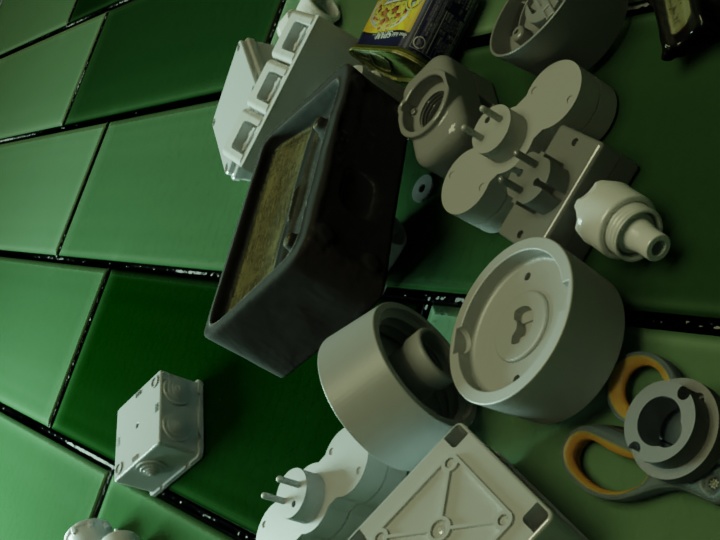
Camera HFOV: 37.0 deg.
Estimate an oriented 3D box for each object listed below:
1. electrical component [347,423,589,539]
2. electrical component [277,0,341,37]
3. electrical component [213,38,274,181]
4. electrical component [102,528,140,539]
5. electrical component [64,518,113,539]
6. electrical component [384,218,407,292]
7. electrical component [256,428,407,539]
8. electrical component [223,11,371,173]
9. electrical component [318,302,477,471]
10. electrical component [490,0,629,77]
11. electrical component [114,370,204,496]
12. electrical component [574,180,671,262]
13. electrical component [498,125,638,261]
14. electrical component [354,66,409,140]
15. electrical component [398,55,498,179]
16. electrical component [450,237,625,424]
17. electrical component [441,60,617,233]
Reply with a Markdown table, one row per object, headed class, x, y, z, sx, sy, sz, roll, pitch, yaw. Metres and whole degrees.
| class | x | y | z | sx | sy | sz | roll | pitch | yaw |
| --- | --- | --- | --- | --- | --- | --- | --- | --- | --- |
| electrical component | 0.062 | 0.164 | 0.628 | 0.108 | 0.056 | 0.109 | -47 | 33 | -1 |
| electrical component | -0.054 | -0.256 | 1.109 | 0.055 | 0.045 | 0.045 | -42 | 39 | 33 |
| electrical component | -0.101 | -0.159 | 1.082 | 0.108 | 0.056 | 0.108 | -111 | 37 | -49 |
| electrical component | -0.219 | 0.277 | 0.999 | 0.040 | 0.040 | 0.078 | -55 | 34 | 16 |
| electrical component | -0.263 | 0.279 | 1.058 | 0.048 | 0.048 | 0.062 | -53 | 41 | 19 |
| electrical component | 0.000 | 0.000 | 0.862 | 0.077 | 0.043 | 0.079 | -44 | 37 | 30 |
| electrical component | -0.036 | 0.165 | 0.775 | 0.138 | 0.074 | 0.052 | -50 | 35 | 23 |
| electrical component | -0.050 | -0.150 | 0.991 | 0.150 | 0.089 | 0.062 | -62 | 32 | 5 |
| electrical component | 0.032 | 0.071 | 0.714 | 0.060 | 0.108 | 0.108 | -40 | 40 | 25 |
| electrical component | 0.139 | -0.184 | 0.763 | 0.099 | 0.064 | 0.099 | -34 | 43 | 40 |
| electrical component | -0.195 | 0.156 | 1.036 | 0.100 | 0.048 | 0.099 | -41 | 39 | 33 |
| electrical component | 0.161 | -0.026 | 0.647 | 0.043 | 0.043 | 0.062 | -58 | 34 | 11 |
| electrical component | 0.121 | -0.052 | 0.691 | 0.083 | 0.076 | 0.047 | -60 | 32 | 8 |
| electrical component | 0.011 | -0.144 | 0.906 | 0.043 | 0.081 | 0.043 | -34 | 44 | 40 |
| electrical component | 0.070 | -0.115 | 0.823 | 0.054 | 0.059 | 0.095 | -42 | 39 | 32 |
| electrical component | 0.112 | 0.041 | 0.653 | 0.108 | 0.060 | 0.108 | -43 | 33 | 36 |
| electrical component | 0.103 | -0.090 | 0.743 | 0.138 | 0.074 | 0.052 | -46 | 37 | 28 |
